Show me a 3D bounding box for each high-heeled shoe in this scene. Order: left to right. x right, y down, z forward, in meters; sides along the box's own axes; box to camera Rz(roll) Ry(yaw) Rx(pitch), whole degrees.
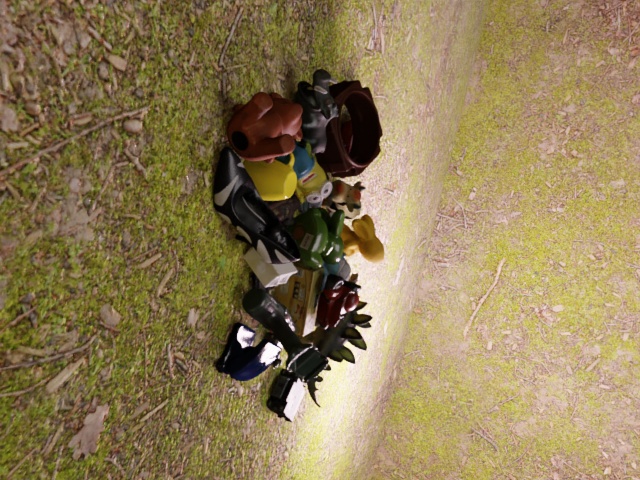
[{"bbox_3d":[-0.111,-0.054,0.999,0.248,0.145,0.086,85,28,-44],"label":"high-heeled shoe"}]

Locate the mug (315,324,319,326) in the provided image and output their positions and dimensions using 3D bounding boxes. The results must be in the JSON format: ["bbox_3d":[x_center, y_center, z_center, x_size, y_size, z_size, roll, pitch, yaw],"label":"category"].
[{"bbox_3d":[-0.036,0.192,1.415,0.107,0.110,0.081,-66,165,12],"label":"mug"}]

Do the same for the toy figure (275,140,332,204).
[{"bbox_3d":[-0.037,-0.156,1.170,0.180,0.082,0.089,47,36,-38],"label":"toy figure"}]

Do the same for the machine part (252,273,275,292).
[{"bbox_3d":[-0.112,0.082,1.233,0.139,0.039,0.084,-36,132,-54],"label":"machine part"}]

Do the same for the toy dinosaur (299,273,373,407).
[{"bbox_3d":[0.035,0.255,1.498,0.471,0.199,0.104,-58,150,-42],"label":"toy dinosaur"}]

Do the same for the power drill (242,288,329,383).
[{"bbox_3d":[-0.067,0.204,1.162,0.086,0.207,0.231,-36,139,0],"label":"power drill"}]

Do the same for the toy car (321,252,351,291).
[{"bbox_3d":[0.030,0.093,1.471,0.109,0.103,0.161,-57,170,-40],"label":"toy car"}]

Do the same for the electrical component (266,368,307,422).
[{"bbox_3d":[-0.092,0.424,1.481,0.134,0.058,0.115,73,35,-53],"label":"electrical component"}]

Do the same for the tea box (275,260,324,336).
[{"bbox_3d":[-0.056,0.141,1.330,0.068,0.098,0.169,-18,121,-65],"label":"tea box"}]

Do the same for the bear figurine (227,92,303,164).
[{"bbox_3d":[-0.078,-0.219,1.001,0.196,0.132,0.120,-40,107,-46],"label":"bear figurine"}]

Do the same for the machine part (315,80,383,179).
[{"bbox_3d":[0.065,-0.266,1.296,0.201,0.087,0.200,-46,127,-39],"label":"machine part"}]

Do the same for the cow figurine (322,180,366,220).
[{"bbox_3d":[0.067,-0.106,1.438,0.194,0.127,0.085,44,60,-69],"label":"cow figurine"}]

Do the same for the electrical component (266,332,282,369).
[{"bbox_3d":[-0.113,0.272,1.345,0.078,0.045,0.102,-36,136,-57],"label":"electrical component"}]

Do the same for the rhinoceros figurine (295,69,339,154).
[{"bbox_3d":[-0.015,-0.270,1.149,0.073,0.112,0.190,-49,155,-45],"label":"rhinoceros figurine"}]

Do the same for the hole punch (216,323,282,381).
[{"bbox_3d":[-0.153,0.257,1.182,0.115,0.092,0.142,-66,161,-13],"label":"hole punch"}]

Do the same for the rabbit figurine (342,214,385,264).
[{"bbox_3d":[0.112,0.006,1.564,0.122,0.173,0.162,-23,129,-59],"label":"rabbit figurine"}]

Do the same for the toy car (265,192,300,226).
[{"bbox_3d":[-0.098,-0.059,1.161,0.202,0.053,0.089,-35,139,-61],"label":"toy car"}]

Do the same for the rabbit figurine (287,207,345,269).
[{"bbox_3d":[-0.003,-0.004,1.301,0.170,0.121,0.159,30,74,-53],"label":"rabbit figurine"}]

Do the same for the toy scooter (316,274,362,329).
[{"bbox_3d":[0.043,0.162,1.356,0.183,0.075,0.135,28,78,-65],"label":"toy scooter"}]
